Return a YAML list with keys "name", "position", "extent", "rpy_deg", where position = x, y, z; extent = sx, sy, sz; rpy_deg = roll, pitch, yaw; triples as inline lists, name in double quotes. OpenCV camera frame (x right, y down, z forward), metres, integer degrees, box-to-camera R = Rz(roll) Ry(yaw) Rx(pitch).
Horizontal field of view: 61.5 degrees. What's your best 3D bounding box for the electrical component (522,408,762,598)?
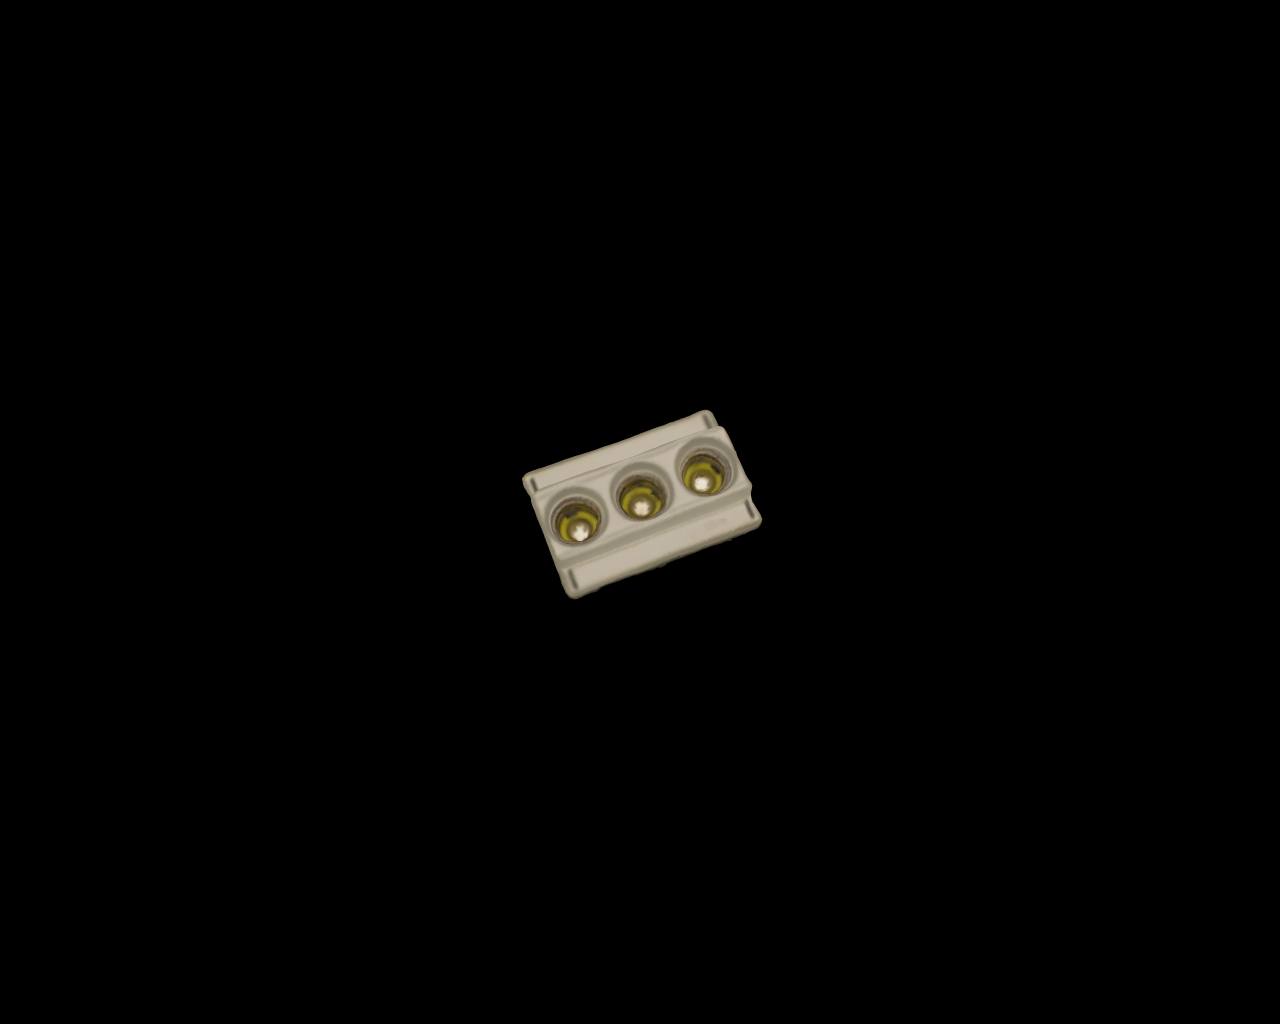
- name: "electrical component"
  position: [0.001, -0.003, 0.650]
  extent: [0.121, 0.079, 0.063]
  rpy_deg: [-21, -18, -7]
